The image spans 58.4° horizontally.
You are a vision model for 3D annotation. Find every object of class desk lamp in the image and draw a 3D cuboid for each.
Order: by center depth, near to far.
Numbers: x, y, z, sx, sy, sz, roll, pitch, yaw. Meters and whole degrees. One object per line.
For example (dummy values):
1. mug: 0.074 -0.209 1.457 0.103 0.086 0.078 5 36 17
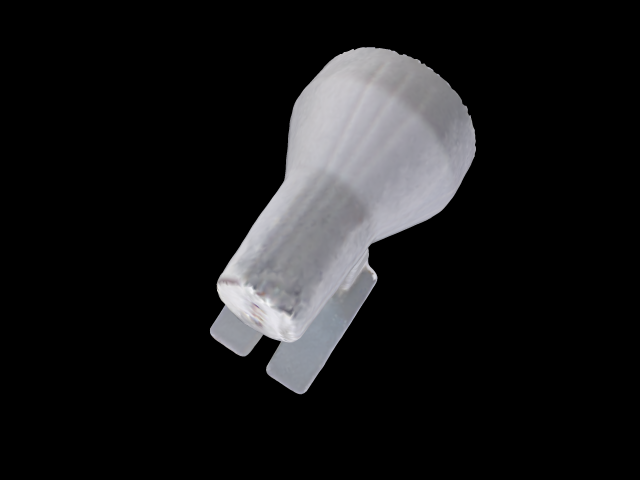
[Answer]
1. desk lamp: 0.004 0.001 0.400 0.118 0.213 0.203 31 79 7
